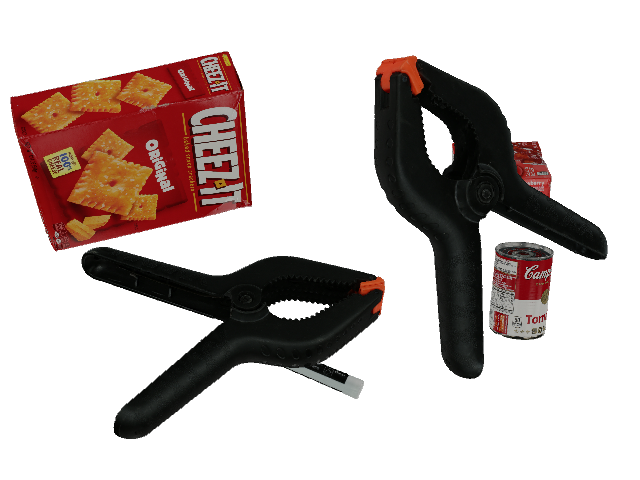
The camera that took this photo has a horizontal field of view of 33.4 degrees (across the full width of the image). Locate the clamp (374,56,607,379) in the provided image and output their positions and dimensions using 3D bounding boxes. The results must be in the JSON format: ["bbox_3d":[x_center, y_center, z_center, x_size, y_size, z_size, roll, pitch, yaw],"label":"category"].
[{"bbox_3d":[0.074,-0.014,0.562,0.120,0.171,0.039,-50,20,-22],"label":"clamp"}]

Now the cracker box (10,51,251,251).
[{"bbox_3d":[-0.180,-0.084,1.055,0.213,0.072,0.164,-13,-39,-11],"label":"cracker box"}]

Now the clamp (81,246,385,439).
[{"bbox_3d":[-0.060,0.046,0.737,0.209,0.036,0.165,-13,46,-20],"label":"clamp"}]

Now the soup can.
[{"bbox_3d":[0.238,0.059,1.268,0.068,0.102,0.068,2,15,-1],"label":"soup can"}]

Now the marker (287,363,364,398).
[{"bbox_3d":[-0.017,0.119,1.019,0.121,0.020,0.020,22,4,11],"label":"marker"}]

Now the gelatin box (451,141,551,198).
[{"bbox_3d":[0.145,-0.054,0.869,0.073,0.030,0.089,-1,24,5],"label":"gelatin box"}]
